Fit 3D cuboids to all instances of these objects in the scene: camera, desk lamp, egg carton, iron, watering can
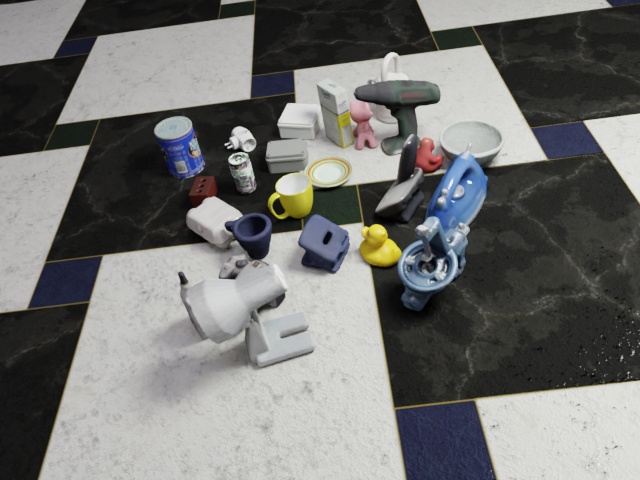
[{"bbox_3d":[-0.167,0.109,1.223,0.142,0.101,0.137,20,52,26],"label":"camera"},{"bbox_3d":[-0.129,0.143,1.104,0.203,0.214,0.117,-16,45,-7],"label":"desk lamp"},{"bbox_3d":[-0.256,-0.043,1.411,0.149,0.069,0.107,29,56,32],"label":"egg carton"},{"bbox_3d":[0.309,-0.107,1.336,0.118,0.142,0.259,17,50,24],"label":"iron"},{"bbox_3d":[0.214,-0.443,1.647,0.172,0.194,0.101,6,47,15],"label":"watering can"}]

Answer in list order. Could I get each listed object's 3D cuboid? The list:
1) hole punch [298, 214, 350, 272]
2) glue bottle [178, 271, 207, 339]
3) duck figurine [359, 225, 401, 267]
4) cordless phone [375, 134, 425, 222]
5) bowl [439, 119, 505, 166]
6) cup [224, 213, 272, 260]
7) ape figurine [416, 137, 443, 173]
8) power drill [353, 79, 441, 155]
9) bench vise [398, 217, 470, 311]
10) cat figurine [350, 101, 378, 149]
[{"bbox_3d":[0.012,0.005,1.306,0.101,0.091,0.109,11,48,19],"label":"hole punch"},{"bbox_3d":[-0.260,0.125,1.170,0.037,0.173,0.078,-27,47,-17],"label":"glue bottle"},{"bbox_3d":[0.134,0.006,1.290,0.104,0.086,0.078,27,55,31],"label":"duck figurine"},{"bbox_3d":[0.191,-0.149,1.365,0.094,0.185,0.148,15,50,23],"label":"cordless phone"},{"bbox_3d":[0.395,-0.243,1.504,0.167,0.075,0.167,-4,45,5],"label":"bowl"},{"bbox_3d":[-0.164,-0.003,1.338,0.117,0.095,0.092,9,48,17],"label":"cup"},{"bbox_3d":[0.280,-0.226,1.494,0.076,0.092,0.077,-29,48,-19],"label":"ape figurine"},{"bbox_3d":[0.207,-0.335,1.530,0.229,0.209,0.075,-14,45,-5],"label":"power drill"},{"bbox_3d":[0.230,0.014,1.172,0.121,0.220,0.208,13,49,21],"label":"bench vise"},{"bbox_3d":[0.120,-0.337,1.610,0.067,0.118,0.127,-10,45,-1],"label":"cat figurine"}]
